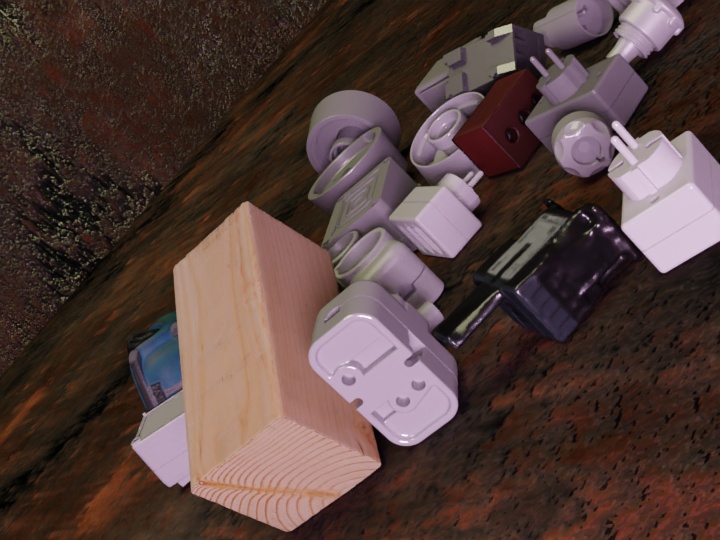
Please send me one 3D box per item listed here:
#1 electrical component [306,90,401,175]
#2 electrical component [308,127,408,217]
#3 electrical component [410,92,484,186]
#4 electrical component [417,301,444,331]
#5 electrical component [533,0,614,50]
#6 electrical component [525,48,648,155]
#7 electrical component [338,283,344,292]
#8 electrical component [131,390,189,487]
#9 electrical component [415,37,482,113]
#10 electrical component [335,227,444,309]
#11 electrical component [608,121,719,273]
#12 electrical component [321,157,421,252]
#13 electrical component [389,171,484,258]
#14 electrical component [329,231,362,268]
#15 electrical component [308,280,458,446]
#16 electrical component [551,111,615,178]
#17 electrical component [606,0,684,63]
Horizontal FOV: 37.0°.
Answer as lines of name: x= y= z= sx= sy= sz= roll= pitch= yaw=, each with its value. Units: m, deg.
electrical component: x=-0.010 y=-0.145 z=1.239 sx=0.108 sy=0.108 sz=0.060 roll=-35 pitch=25 yaw=34
electrical component: x=0.003 y=-0.094 z=1.152 sx=0.108 sy=0.060 sz=0.108 roll=-41 pitch=16 yaw=15
electrical component: x=0.097 y=-0.116 z=1.007 sx=0.099 sy=0.064 sz=0.099 roll=-34 pitch=33 yaw=25
electrical component: x=0.031 y=0.048 z=0.761 sx=0.062 sy=0.048 sz=0.048 roll=-41 pitch=15 yaw=-8
electrical component: x=0.201 y=-0.235 z=1.033 sx=0.043 sy=0.043 sz=0.081 roll=-51 pitch=16 yaw=-18
electrical component: x=0.163 y=-0.141 z=0.834 sx=0.047 sy=0.076 sz=0.083 roll=-54 pitch=18 yaw=-27
electrical component: x=-0.037 y=0.030 z=0.977 sx=0.077 sy=0.043 sz=0.079 roll=-28 pitch=23 yaw=46
electrical component: x=-0.144 y=0.140 z=0.959 sx=0.096 sy=0.061 sz=0.061 roll=-33 pitch=17 yaw=11
electrical component: x=0.111 y=-0.192 z=1.120 sx=0.061 sy=0.062 sz=0.096 roll=-54 pitch=18 yaw=-27
electrical component: x=0.019 y=0.006 z=0.866 sx=0.053 sy=0.059 sz=0.095 roll=-47 pitch=16 yaw=-4
electrical component: x=0.166 y=-0.052 z=0.602 sx=0.047 sy=0.077 sz=0.065 roll=-36 pitch=19 yaw=32
electrical component: x=0.017 y=-0.045 z=1.003 sx=0.078 sy=0.057 sz=0.113 roll=-38 pitch=17 yaw=24
electrical component: x=0.074 y=-0.054 z=0.898 sx=0.076 sy=0.047 sz=0.066 roll=-48 pitch=16 yaw=-10
electrical component: x=0.000 y=0.000 z=0.937 sx=0.045 sy=0.055 sz=0.045 roll=-41 pitch=16 yaw=15
electrical component: x=0.016 y=0.056 z=0.681 sx=0.054 sy=0.095 sz=0.059 roll=-40 pitch=17 yaw=20
electrical component: x=0.161 y=-0.095 z=0.786 sx=0.043 sy=0.043 sz=0.062 roll=-41 pitch=15 yaw=18
electrical component: x=0.224 y=-0.189 z=0.861 sx=0.062 sy=0.048 sz=0.048 roll=-50 pitch=15 yaw=9
